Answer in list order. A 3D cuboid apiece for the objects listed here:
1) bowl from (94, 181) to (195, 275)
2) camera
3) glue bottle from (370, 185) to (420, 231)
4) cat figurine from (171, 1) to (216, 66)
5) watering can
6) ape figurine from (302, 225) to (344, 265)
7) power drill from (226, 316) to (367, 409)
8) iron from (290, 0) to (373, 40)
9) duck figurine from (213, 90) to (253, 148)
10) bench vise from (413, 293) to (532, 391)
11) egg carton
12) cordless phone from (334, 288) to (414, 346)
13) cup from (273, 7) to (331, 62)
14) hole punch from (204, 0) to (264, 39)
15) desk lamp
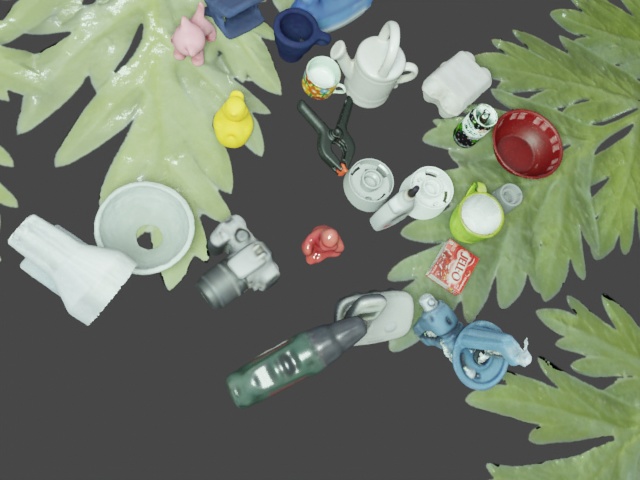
[{"bbox_3d":[-0.304,-0.014,1.009,0.167,0.074,0.167,3,74,-11],"label":"bowl"},{"bbox_3d":[-0.158,0.046,1.009,0.137,0.100,0.143,-37,84,-19],"label":"camera"},{"bbox_3d":[0.149,-0.066,1.067,0.078,0.173,0.037,-29,81,-18],"label":"glue bottle"},{"bbox_3d":[-0.247,-0.400,1.109,0.067,0.117,0.128,18,71,-6],"label":"cat figurine"},{"bbox_3d":[0.109,-0.350,1.128,0.173,0.194,0.101,-14,77,-15],"label":"watering can"},{"bbox_3d":[0.010,0.004,1.060,0.078,0.092,0.076,18,71,-6],"label":"ape figurine"},{"bbox_3d":[-0.044,0.196,0.932,0.230,0.208,0.075,-27,81,-17],"label":"power drill"},{"bbox_3d":[0.021,-0.520,1.187,0.259,0.141,0.118,-41,85,-19],"label":"iron"},{"bbox_3d":[-0.164,-0.235,1.096,0.077,0.086,0.104,8,73,-9],"label":"duck figurine"},{"bbox_3d":[0.256,0.181,0.994,0.207,0.219,0.121,29,71,-2],"label":"bench vise"},{"bbox_3d":[0.293,-0.335,1.229,0.107,0.069,0.150,46,71,3],"label":"egg carton"},{"bbox_3d":[0.106,0.126,0.996,0.148,0.185,0.094,-9,76,-14],"label":"cordless phone"},{"bbox_3d":[-0.041,-0.404,1.165,0.118,0.095,0.092,11,72,-8],"label":"cup"},{"bbox_3d":[-0.174,-0.483,1.162,0.109,0.091,0.101,-36,84,-19],"label":"hole punch"},{"bbox_3d":[-0.389,0.044,0.901,0.203,0.213,0.118,34,71,0],"label":"desk lamp"}]
